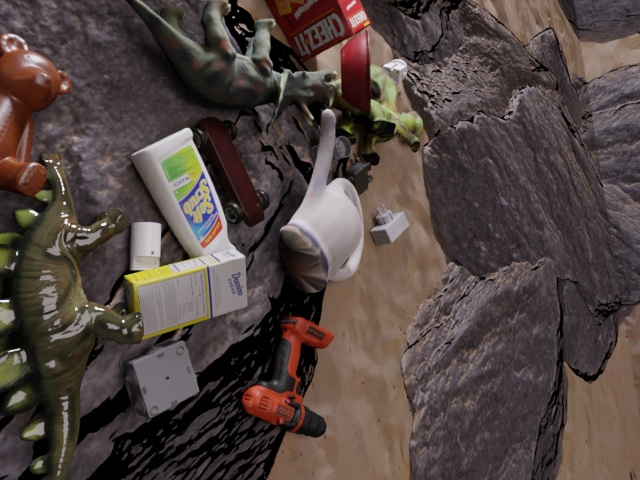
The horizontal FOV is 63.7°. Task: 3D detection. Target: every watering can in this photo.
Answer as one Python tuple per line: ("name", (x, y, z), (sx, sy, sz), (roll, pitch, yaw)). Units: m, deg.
("watering can", (0.003, -0.049, 0.971), (0.229, 0.104, 0.340), (-47, 132, -40))

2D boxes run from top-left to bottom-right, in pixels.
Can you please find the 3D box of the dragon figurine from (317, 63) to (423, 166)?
("dragon figurine", (0.108, -0.315, 1.167), (0.406, 0.120, 0.249), (31, 46, -32))
